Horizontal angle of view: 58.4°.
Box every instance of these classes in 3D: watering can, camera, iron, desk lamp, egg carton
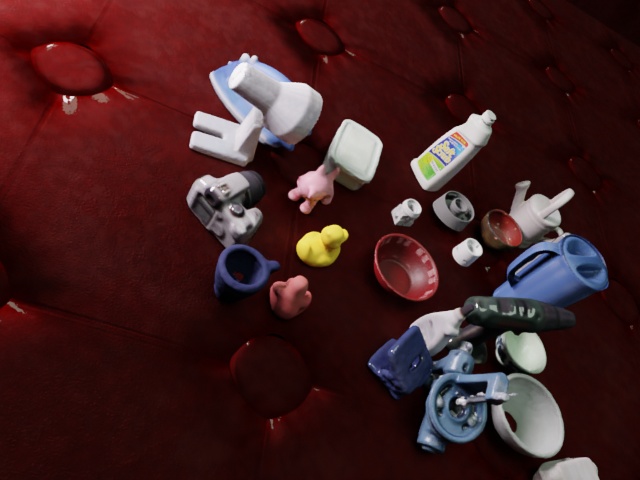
[{"bbox_3d":[0.561,-0.073,1.467,0.173,0.193,0.101,35,47,-7],"label":"watering can"},{"bbox_3d":[-0.152,-0.074,1.078,0.143,0.100,0.137,48,47,6],"label":"camera"},{"bbox_3d":[-0.120,-0.321,1.242,0.258,0.141,0.119,41,47,-2],"label":"iron"},{"bbox_3d":[-0.127,-0.245,1.136,0.204,0.213,0.118,15,52,-23],"label":"desk lamp"},{"bbox_3d":[0.492,0.485,1.121,0.151,0.069,0.107,4,58,-30],"label":"egg carton"}]

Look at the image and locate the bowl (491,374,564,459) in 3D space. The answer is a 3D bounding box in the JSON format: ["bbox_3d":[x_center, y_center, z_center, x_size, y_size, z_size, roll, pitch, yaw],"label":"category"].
[{"bbox_3d":[0.401,0.359,1.148,0.168,0.074,0.167,17,52,-22],"label":"bowl"}]

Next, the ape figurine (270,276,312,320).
[{"bbox_3d":[-0.048,0.097,1.032,0.078,0.092,0.076,36,47,-6],"label":"ape figurine"}]

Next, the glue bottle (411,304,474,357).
[{"bbox_3d":[0.240,0.167,1.111,0.037,0.173,0.078,11,54,-26],"label":"glue bottle"}]

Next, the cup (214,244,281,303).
[{"bbox_3d":[-0.134,0.066,0.996,0.118,0.094,0.091,-6,63,-35],"label":"cup"}]

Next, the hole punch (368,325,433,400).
[{"bbox_3d":[0.165,0.229,1.076,0.101,0.091,0.109,49,47,7],"label":"hole punch"}]

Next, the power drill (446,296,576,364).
[{"bbox_3d":[0.364,0.178,1.158,0.230,0.208,0.075,14,53,-24],"label":"power drill"}]

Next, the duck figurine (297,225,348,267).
[{"bbox_3d":[0.010,0.004,1.138,0.105,0.086,0.077,-14,67,-38],"label":"duck figurine"}]

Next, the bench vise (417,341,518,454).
[{"bbox_3d":[0.254,0.259,1.024,0.122,0.219,0.207,18,51,-21],"label":"bench vise"}]

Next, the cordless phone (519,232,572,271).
[{"bbox_3d":[0.565,0.073,1.375,0.147,0.184,0.094,41,47,-1],"label":"cordless phone"}]

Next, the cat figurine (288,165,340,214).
[{"bbox_3d":[-0.005,-0.114,1.188,0.067,0.117,0.128,50,47,7],"label":"cat figurine"}]
